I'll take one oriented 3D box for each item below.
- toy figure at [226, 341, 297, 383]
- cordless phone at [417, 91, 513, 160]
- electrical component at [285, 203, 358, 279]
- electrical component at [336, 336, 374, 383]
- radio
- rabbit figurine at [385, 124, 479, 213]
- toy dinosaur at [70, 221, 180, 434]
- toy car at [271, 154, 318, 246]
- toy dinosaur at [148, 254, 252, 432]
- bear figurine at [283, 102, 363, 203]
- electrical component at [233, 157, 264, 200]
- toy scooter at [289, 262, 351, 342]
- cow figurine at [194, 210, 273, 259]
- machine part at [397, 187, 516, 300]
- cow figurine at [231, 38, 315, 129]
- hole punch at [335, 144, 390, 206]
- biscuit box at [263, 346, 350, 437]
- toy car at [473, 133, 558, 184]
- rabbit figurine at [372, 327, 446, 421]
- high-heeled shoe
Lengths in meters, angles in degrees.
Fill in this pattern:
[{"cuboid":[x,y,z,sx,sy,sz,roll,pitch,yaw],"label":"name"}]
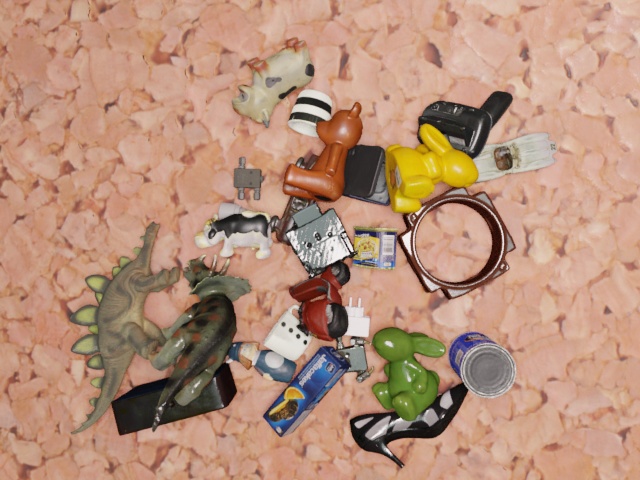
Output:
[{"cuboid":[-0.126,0.250,1.134,0.154,0.064,0.057,23,109,1],"label":"toy figure"},{"cuboid":[0.299,-0.259,1.106,0.147,0.088,0.184,25,62,36],"label":"cordless phone"},{"cuboid":[-0.002,-0.003,1.083,0.115,0.058,0.134,-29,86,0],"label":"electrical component"},{"cuboid":[0.073,0.246,1.125,0.078,0.045,0.102,-4,89,3],"label":"electrical component"},{"cuboid":[-0.293,0.322,1.107,0.230,0.131,0.073,-14,89,3],"label":"radio"},{"cuboid":[0.218,-0.136,1.045,0.173,0.121,0.162,-5,58,-4],"label":"rabbit figurine"},{"cuboid":[-0.418,0.186,1.138,0.199,0.105,0.471,9,82,12],"label":"toy dinosaur"},{"cuboid":[-0.038,-0.084,1.137,0.089,0.053,0.202,24,92,7],"label":"toy car"},{"cuboid":[-0.216,0.172,1.019,0.131,0.405,0.192,36,105,-22],"label":"toy dinosaur"},{"cuboid":[0.010,-0.178,1.059,0.132,0.120,0.195,13,84,-4],"label":"bear figurine"},{"cuboid":[-0.154,-0.132,1.160,0.063,0.021,0.094,1,88,4],"label":"electrical component"},{"cuboid":[-0.008,0.129,1.100,0.135,0.075,0.184,-12,47,21],"label":"toy scooter"},{"cuboid":[-0.181,-0.018,1.109,0.167,0.068,0.098,4,122,5],"label":"cow figurine"},{"cuboid":[0.275,0.005,1.095,0.201,0.087,0.201,-28,87,2],"label":"machine part"},{"cuboid":[-0.098,-0.321,1.123,0.195,0.086,0.127,-33,122,-10],"label":"cow figurine"},{"cuboid":[0.098,-0.135,1.117,0.116,0.092,0.142,16,92,42],"label":"hole punch"},{"cuboid":[-0.027,0.309,1.106,0.063,0.059,0.202,43,98,23],"label":"biscuit box"},{"cuboid":[0.386,-0.168,1.104,0.202,0.056,0.073,-13,88,4],"label":"toy car"},{"cuboid":[0.174,0.246,1.070,0.159,0.121,0.170,-26,103,-14],"label":"rabbit figurine"},{"cuboid":[0.184,0.353,1.119,0.249,0.086,0.145,-41,55,-15],"label":"high-heeled shoe"}]
